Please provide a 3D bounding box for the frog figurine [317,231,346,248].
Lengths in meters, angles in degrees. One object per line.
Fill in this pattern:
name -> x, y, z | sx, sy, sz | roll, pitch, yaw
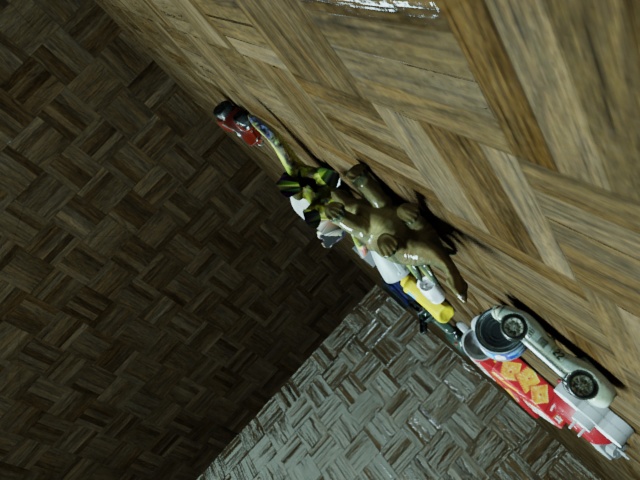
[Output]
frog figurine -> 0.033, -0.072, 1.894 | 0.135, 0.121, 0.163 | 34, -140, -45

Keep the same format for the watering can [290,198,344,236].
watering can -> 0.005, -0.082, 1.637 | 0.342, 0.104, 0.227 | 46, 176, -41

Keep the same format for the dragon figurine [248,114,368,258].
dragon figurine -> -0.010, -0.127, 1.208 | 0.410, 0.122, 0.243 | 52, -174, 0
